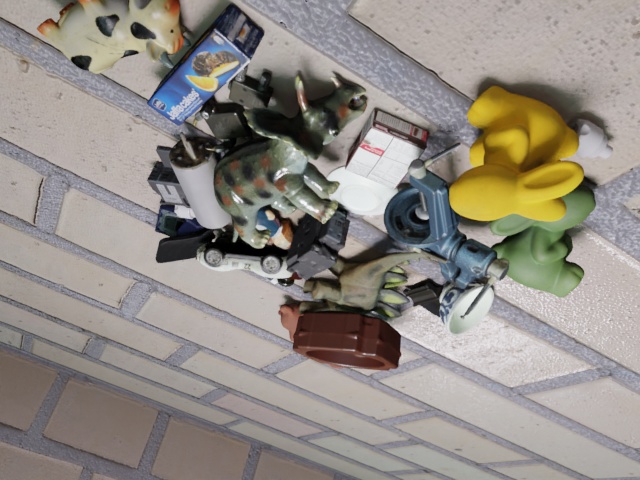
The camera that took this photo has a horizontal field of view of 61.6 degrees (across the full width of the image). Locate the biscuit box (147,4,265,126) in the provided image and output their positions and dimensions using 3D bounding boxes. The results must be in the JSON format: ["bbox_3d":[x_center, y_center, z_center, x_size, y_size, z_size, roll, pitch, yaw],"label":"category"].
[{"bbox_3d":[-0.164,-0.234,0.745,0.059,0.063,0.203,36,142,-26],"label":"biscuit box"}]

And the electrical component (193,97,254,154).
[{"bbox_3d":[-0.151,-0.176,0.841,0.078,0.045,0.102,6,146,18],"label":"electrical component"}]

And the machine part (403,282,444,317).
[{"bbox_3d":[0.249,0.134,1.141,0.138,0.039,0.084,36,136,-25],"label":"machine part"}]

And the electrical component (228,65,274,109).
[{"bbox_3d":[-0.104,-0.214,0.785,0.063,0.021,0.094,21,147,-8],"label":"electrical component"}]

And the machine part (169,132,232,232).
[{"bbox_3d":[-0.206,-0.098,0.956,0.079,0.079,0.243,8,148,12],"label":"machine part"}]

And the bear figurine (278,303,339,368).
[{"bbox_3d":[-0.016,0.231,1.321,0.196,0.132,0.120,14,161,-8],"label":"bear figurine"}]

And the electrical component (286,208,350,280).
[{"bbox_3d":[-0.002,-0.003,0.973,0.058,0.115,0.134,25,146,-22],"label":"electrical component"}]

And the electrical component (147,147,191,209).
[{"bbox_3d":[-0.273,-0.113,0.989,0.075,0.048,0.119,10,148,9],"label":"electrical component"}]

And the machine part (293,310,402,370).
[{"bbox_3d":[0.060,0.216,1.154,0.201,0.087,0.201,-3,157,29],"label":"machine part"}]

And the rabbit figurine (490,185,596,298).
[{"bbox_3d":[0.342,-0.023,0.826,0.159,0.121,0.170,20,130,7],"label":"rabbit figurine"}]

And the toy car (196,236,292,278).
[{"bbox_3d":[-0.145,0.035,1.070,0.202,0.073,0.056,6,112,5],"label":"toy car"}]

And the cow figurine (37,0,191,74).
[{"bbox_3d":[-0.261,-0.275,0.707,0.195,0.085,0.127,-12,132,33],"label":"cow figurine"}]

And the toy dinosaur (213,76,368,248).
[{"bbox_3d":[-0.093,-0.097,0.836,0.405,0.131,0.192,-25,117,42],"label":"toy dinosaur"}]

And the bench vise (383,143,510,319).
[{"bbox_3d":[0.180,-0.025,0.810,0.224,0.129,0.240,46,169,37],"label":"bench vise"}]

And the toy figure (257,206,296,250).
[{"bbox_3d":[-0.093,-0.023,1.039,0.154,0.058,0.064,35,170,-30],"label":"toy figure"}]

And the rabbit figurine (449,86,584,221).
[{"bbox_3d":[0.234,-0.083,0.669,0.163,0.173,0.121,33,153,22],"label":"rabbit figurine"}]

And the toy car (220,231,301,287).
[{"bbox_3d":[-0.130,0.039,1.149,0.202,0.053,0.089,14,127,2],"label":"toy car"}]

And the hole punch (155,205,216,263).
[{"bbox_3d":[-0.288,-0.014,1.125,0.116,0.092,0.142,-5,153,-26],"label":"hole punch"}]

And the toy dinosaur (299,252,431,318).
[{"bbox_3d":[0.080,0.097,1.106,0.198,0.105,0.471,14,157,-10],"label":"toy dinosaur"}]
